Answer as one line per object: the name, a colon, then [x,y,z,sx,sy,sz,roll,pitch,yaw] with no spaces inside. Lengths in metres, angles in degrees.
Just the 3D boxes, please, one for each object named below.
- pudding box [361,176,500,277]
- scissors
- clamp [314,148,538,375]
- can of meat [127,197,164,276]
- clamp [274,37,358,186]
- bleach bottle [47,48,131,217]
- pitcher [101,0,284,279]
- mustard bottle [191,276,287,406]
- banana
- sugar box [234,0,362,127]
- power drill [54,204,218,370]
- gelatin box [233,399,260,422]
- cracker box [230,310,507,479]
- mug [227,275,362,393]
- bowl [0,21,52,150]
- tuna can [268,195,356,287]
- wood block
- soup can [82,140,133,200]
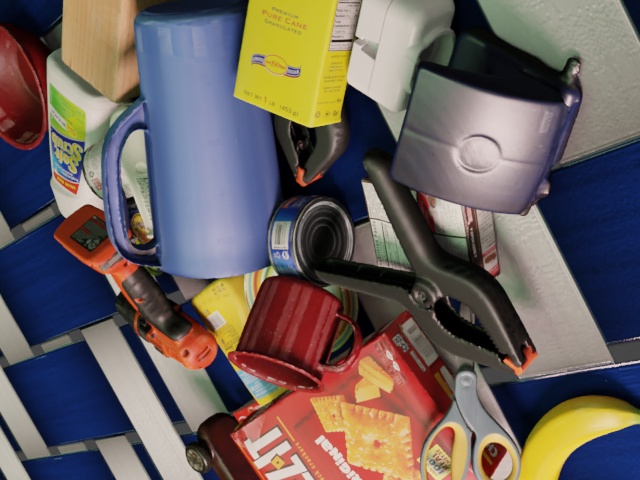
pudding box: [0.093,-0.012,0.907,0.114,0.039,0.090,14,127,43]
scissors: [0.144,0.134,0.926,0.096,0.016,0.202,17,93,3]
clamp: [0.091,0.028,0.873,0.210,0.036,0.165,35,140,19]
can of meat: [-0.170,-0.011,1.160,0.084,0.057,0.102,-6,130,45]
clamp: [-0.013,-0.133,0.939,0.120,0.039,0.172,39,132,32]
bleach bottle: [-0.265,-0.097,1.215,0.103,0.068,0.251,40,141,23]
pitcher: [-0.112,-0.092,0.979,0.145,0.149,0.243,4,112,23]
mustard bottle: [-0.060,0.125,1.146,0.191,0.058,0.096,57,144,2]
banana: [0.210,0.182,0.913,0.070,0.037,0.198,48,141,14]
sugar box: [-0.013,-0.189,0.860,0.093,0.048,0.176,25,117,34]
power drill: [-0.204,0.047,1.150,0.185,0.057,0.187,24,155,48]
gelatin box: [-0.053,0.213,1.222,0.073,0.030,0.089,58,141,0]
cracker box: [0.042,0.193,1.017,0.214,0.072,0.164,-37,87,28]
mug: [-0.017,0.086,0.963,0.117,0.081,0.093,9,157,28]
bowl: [-0.350,-0.190,1.247,0.162,0.055,0.162,27,132,33]
tuna can: [-0.006,0.001,0.984,0.034,0.086,0.086,1,116,45]
wood block: [-0.179,-0.244,1.000,0.091,0.090,0.206,39,138,23]
soup can: [-0.189,-0.084,1.112,0.102,0.068,0.068,-18,102,31]
